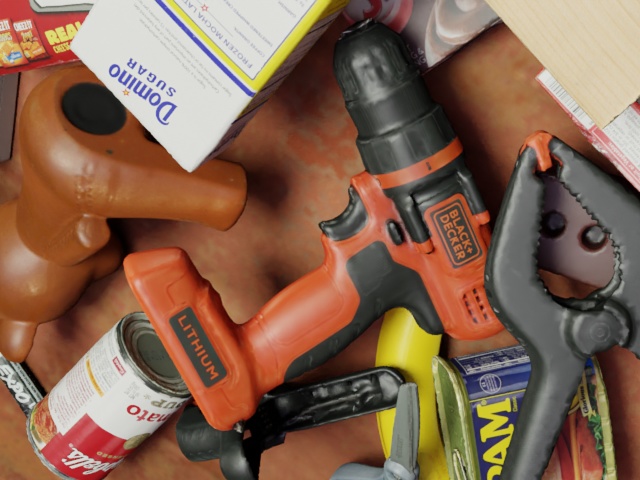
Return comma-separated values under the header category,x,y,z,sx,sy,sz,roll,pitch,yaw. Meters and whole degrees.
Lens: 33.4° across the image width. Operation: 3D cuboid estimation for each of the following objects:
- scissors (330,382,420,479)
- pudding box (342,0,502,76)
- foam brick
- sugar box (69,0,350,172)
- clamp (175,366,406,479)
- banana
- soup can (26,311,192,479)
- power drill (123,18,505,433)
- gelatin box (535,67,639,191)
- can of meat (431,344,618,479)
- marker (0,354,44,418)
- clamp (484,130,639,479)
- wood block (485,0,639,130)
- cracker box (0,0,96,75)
category,x,y,z,sx,sy,sz,roll,pitch,yaw
scissors,0.032,0.129,0.616,0.096,0.016,0.201,20,144,34
pudding box,0.063,-0.147,0.571,0.114,0.039,0.090,-33,91,23
foam brick,0.149,-0.007,0.573,0.078,0.051,0.053,19,110,13
sugar box,-0.040,-0.121,0.499,0.093,0.048,0.177,47,132,0
clamp,-0.027,0.105,0.639,0.172,0.120,0.039,-5,99,66
banana,0.066,0.096,0.641,0.069,0.037,0.198,-15,103,-4
soup can,-0.133,0.102,0.691,0.068,0.068,0.102,47,113,2
power drill,-0.004,0.001,0.561,0.187,0.057,0.184,-27,104,-3
gelatin box,0.153,-0.064,0.545,0.089,0.073,0.030,47,114,1
can of meat,0.115,0.108,0.599,0.084,0.057,0.102,-11,103,-6
marker,-0.211,0.097,0.743,0.020,0.020,0.121,-33,92,23
clamp,0.150,0.044,0.535,0.164,0.036,0.210,-11,97,8
wood block,0.100,-0.163,0.473,0.206,0.090,0.091,49,128,6
cracker box,-0.145,-0.208,0.585,0.164,0.072,0.214,-4,112,29
